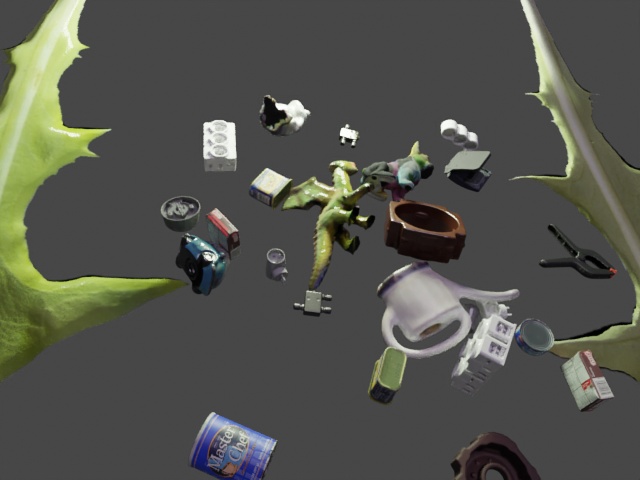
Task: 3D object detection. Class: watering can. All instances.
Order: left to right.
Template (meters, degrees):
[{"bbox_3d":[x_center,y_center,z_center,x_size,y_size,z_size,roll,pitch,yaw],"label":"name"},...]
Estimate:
[{"bbox_3d":[0.289,0.144,1.251,0.350,0.228,0.101,-26,-30,-14],"label":"watering can"}]

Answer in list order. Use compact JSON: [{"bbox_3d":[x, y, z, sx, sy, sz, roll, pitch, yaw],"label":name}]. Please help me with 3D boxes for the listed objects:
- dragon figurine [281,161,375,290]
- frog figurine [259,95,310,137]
[{"bbox_3d":[0.004,-0.071,1.404,0.244,0.417,0.119,22,-29,30],"label":"dragon figurine"},{"bbox_3d":[-0.111,-0.387,1.631,0.138,0.121,0.160,23,16,19],"label":"frog figurine"}]
